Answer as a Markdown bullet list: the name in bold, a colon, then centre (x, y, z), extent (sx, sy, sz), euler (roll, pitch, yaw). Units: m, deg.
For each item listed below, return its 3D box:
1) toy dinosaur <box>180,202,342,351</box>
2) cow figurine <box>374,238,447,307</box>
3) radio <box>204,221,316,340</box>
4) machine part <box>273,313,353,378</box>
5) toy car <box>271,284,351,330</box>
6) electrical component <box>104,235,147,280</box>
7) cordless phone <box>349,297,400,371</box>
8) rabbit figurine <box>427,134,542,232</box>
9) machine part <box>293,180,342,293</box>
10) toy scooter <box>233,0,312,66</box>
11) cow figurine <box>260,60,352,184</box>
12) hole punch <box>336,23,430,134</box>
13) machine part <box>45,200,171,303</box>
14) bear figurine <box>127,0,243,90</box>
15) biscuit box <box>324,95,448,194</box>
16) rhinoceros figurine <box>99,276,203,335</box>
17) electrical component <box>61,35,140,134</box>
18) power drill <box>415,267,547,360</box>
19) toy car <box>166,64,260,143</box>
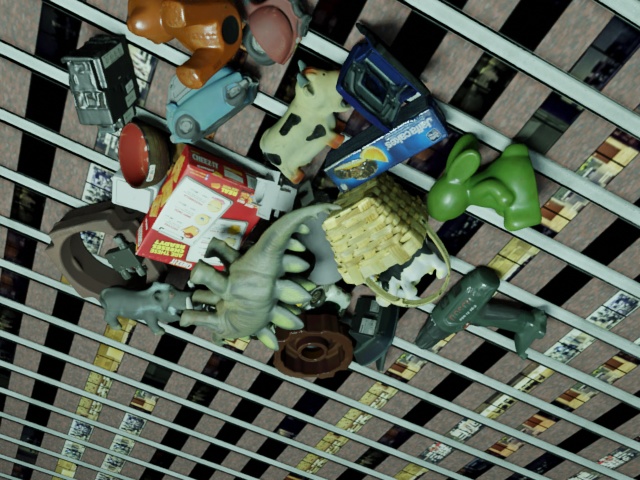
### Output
- **toy dinosaur**: centre (-0.109, 0.074, 0.885), extent (0.198, 0.105, 0.471), euler (22, 139, -6)
- **cow figurine**: centre (0.154, 0.059, 1.022), extent (0.098, 0.068, 0.167), euler (43, 118, -16)
- **radio**: centre (-0.113, 0.083, 0.999), extent (0.131, 0.073, 0.229), euler (33, 131, -5)
- **machine part**: centre (-0.015, 0.219, 1.110), extent (0.179, 0.056, 0.179), euler (-1, 133, -1)
- **toy car**: centre (-0.022, 0.156, 1.129), extent (0.073, 0.056, 0.202), euler (36, 125, -27)
- **electrical component**: centre (-0.364, 0.032, 0.993), extent (0.063, 0.021, 0.093), euler (-13, 124, 17)
- **cordless phone**: centre (0.114, 0.221, 1.098), extent (0.089, 0.147, 0.184), euler (4, 124, 13)
- **rabbit figurine**: centre (0.255, -0.083, 0.867), extent (0.170, 0.121, 0.158), euler (-12, 118, 13)
- **machine part**: centre (-0.002, -0.003, 0.991), extent (0.079, 0.079, 0.242), euler (-6, 125, 12)
- **toy scooter**: centre (-0.069, -0.341, 0.745), extent (0.135, 0.075, 0.183), euler (-22, 117, 24)
- **cow figurine**: centre (-0.021, -0.192, 0.849), extent (0.127, 0.085, 0.195), euler (34, 125, -25)
- **hole punch**: centre (0.087, -0.231, 0.779), extent (0.142, 0.116, 0.092), euler (34, 117, -19)
- **machine part**: centre (-0.411, 0.027, 1.064), extent (0.202, 0.087, 0.200), euler (-11, 124, 18)
- **bear figurine**: centre (-0.209, -0.297, 0.735), extent (0.196, 0.132, 0.120), euler (20, 136, 23)
- **biscuit box**: centre (0.105, -0.154, 0.870), extent (0.203, 0.063, 0.059), euler (-28, 119, 26)
- **rhinoceros figurine**: centre (-0.319, 0.118, 1.028), extent (0.190, 0.073, 0.112), euler (2, 122, -6)
- **electrical component**: centre (-0.333, -0.237, 0.833), extent (0.058, 0.115, 0.134), euler (4, 126, 8)
- **power drill**: centre (0.328, 0.167, 1.082), extent (0.207, 0.086, 0.231), euler (23, 124, 0)
- **toy car**: centre (-0.180, -0.225, 0.833), extent (0.162, 0.109, 0.103), euler (-33, 99, 18)
